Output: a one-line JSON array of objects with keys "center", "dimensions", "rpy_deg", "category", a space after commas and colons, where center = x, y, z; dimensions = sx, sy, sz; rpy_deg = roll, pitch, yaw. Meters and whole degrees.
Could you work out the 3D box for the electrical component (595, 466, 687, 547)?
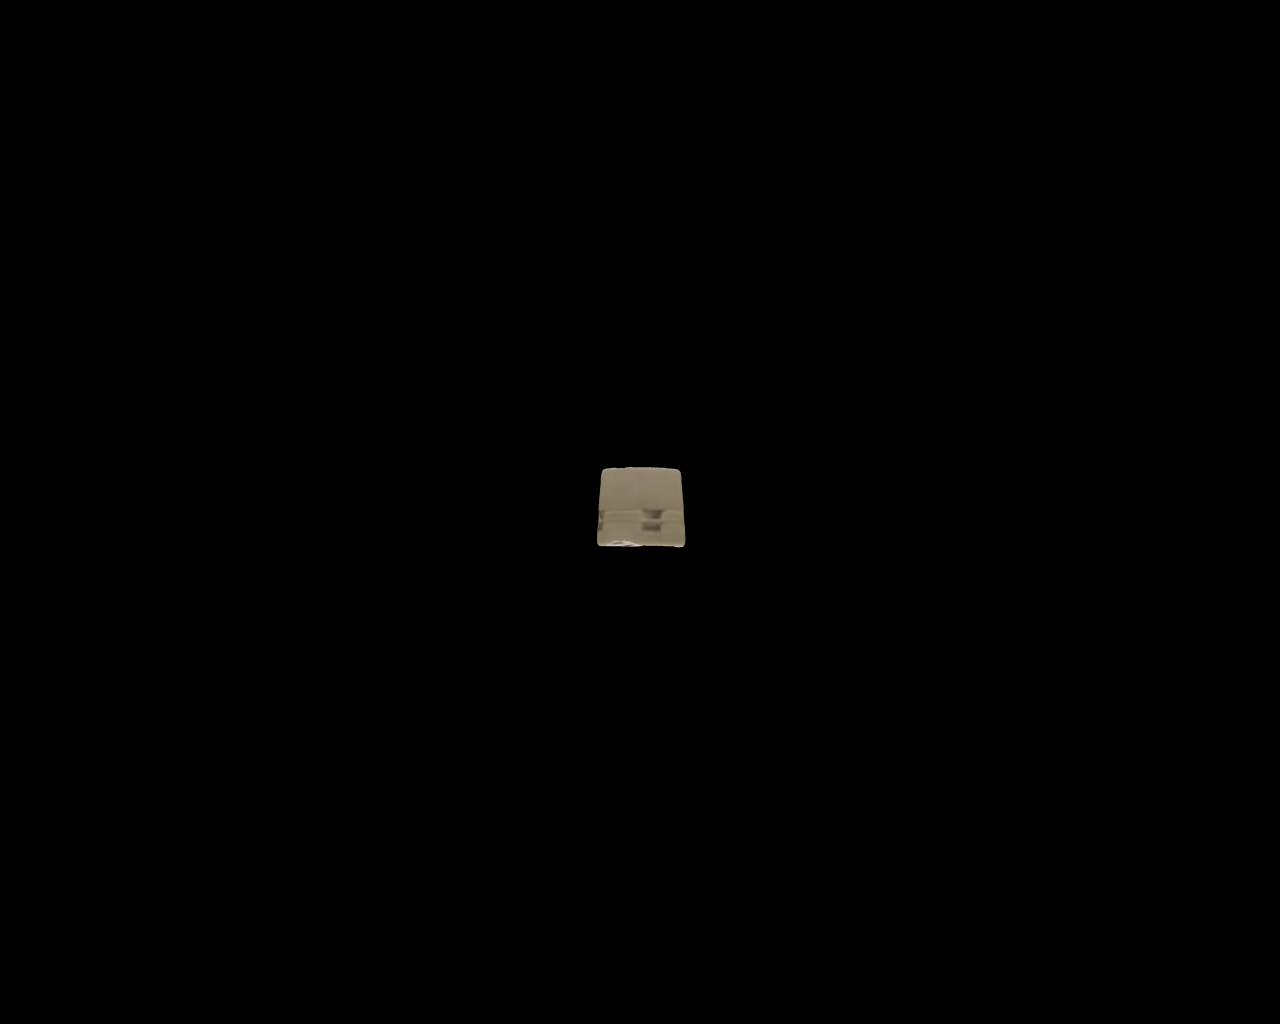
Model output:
[{"center": [0.001, -0.003, 0.650], "dimensions": [0.055, 0.047, 0.055], "rpy_deg": [0, -2, 0], "category": "electrical component"}]
